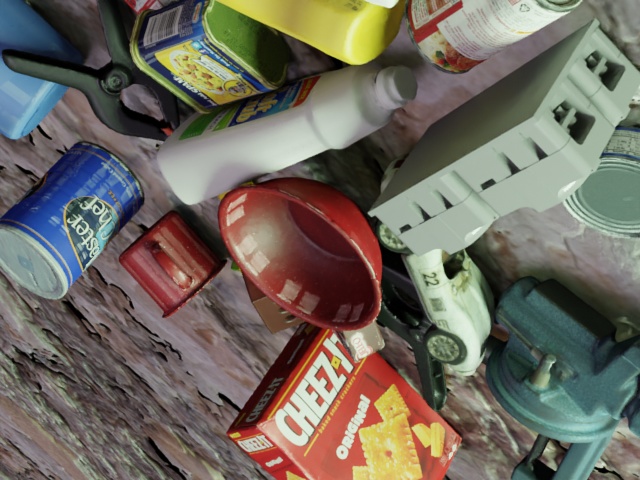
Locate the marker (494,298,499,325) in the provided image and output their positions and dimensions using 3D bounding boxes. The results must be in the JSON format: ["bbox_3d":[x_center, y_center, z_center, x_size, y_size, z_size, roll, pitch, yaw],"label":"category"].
[{"bbox_3d":[0.124,0.033,0.951,0.121,0.020,0.020,42,147,-7],"label":"marker"}]

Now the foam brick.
[{"bbox_3d":[-0.041,0.048,1.060,0.053,0.051,0.078,-21,148,3],"label":"foam brick"}]

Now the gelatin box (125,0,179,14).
[{"bbox_3d":[-0.142,-0.224,0.872,0.089,0.030,0.073,45,145,-12],"label":"gelatin box"}]

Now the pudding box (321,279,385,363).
[{"bbox_3d":[0.015,0.049,1.019,0.090,0.039,0.113,50,164,51],"label":"pudding box"}]

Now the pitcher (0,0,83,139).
[{"bbox_3d":[-0.354,-0.202,1.007,0.242,0.145,0.149,39,175,-9],"label":"pitcher"}]

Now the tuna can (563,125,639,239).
[{"bbox_3d":[0.214,-0.041,0.751,0.086,0.033,0.086,18,148,11],"label":"tuna can"}]

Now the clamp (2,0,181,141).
[{"bbox_3d":[-0.197,-0.146,0.961,0.120,0.039,0.171,-30,116,11],"label":"clamp"}]

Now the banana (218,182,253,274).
[{"bbox_3d":[-0.079,-0.018,1.060,0.070,0.037,0.198,20,143,23],"label":"banana"}]

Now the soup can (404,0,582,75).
[{"bbox_3d":[0.111,-0.157,0.685,0.068,0.068,0.102,46,145,-14],"label":"soup can"}]

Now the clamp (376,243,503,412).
[{"bbox_3d":[0.102,0.087,1.019,0.210,0.036,0.165,44,143,-8],"label":"clamp"}]

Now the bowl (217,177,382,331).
[{"bbox_3d":[-0.006,0.001,0.896,0.162,0.055,0.162,26,145,20],"label":"bowl"}]

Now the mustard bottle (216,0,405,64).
[{"bbox_3d":[-0.039,-0.188,0.761,0.192,0.096,0.058,27,122,16],"label":"mustard bottle"}]

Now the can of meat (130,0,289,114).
[{"bbox_3d":[-0.086,-0.152,0.858,0.084,0.057,0.102,-10,149,38],"label":"can of meat"}]

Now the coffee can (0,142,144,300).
[{"bbox_3d":[-0.270,-0.021,1.137,0.103,0.140,0.103,24,145,18],"label":"coffee can"}]

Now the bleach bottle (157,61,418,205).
[{"bbox_3d":[-0.022,-0.097,0.872,0.251,0.102,0.068,-15,115,43],"label":"bleach bottle"}]

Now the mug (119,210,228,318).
[{"bbox_3d":[-0.158,0.024,1.127,0.081,0.093,0.117,49,180,-9],"label":"mug"}]

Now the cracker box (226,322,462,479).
[{"bbox_3d":[0.033,0.205,1.115,0.213,0.164,0.072,46,144,-14],"label":"cracker box"}]
